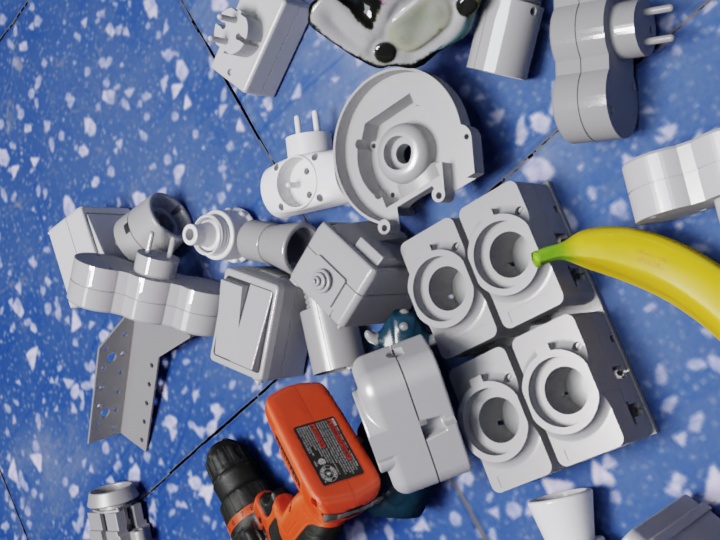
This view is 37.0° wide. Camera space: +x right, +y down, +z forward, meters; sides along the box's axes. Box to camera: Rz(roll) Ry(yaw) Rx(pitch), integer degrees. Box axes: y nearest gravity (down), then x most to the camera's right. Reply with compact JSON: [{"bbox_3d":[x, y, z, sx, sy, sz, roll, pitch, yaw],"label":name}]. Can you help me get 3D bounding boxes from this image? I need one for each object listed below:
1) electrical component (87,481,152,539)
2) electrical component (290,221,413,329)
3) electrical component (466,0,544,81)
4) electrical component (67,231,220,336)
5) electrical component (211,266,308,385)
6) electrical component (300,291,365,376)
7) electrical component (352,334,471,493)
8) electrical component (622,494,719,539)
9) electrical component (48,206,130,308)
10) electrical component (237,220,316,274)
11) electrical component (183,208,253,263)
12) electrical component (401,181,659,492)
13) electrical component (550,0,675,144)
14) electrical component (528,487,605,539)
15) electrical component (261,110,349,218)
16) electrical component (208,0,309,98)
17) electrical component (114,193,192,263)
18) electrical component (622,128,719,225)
[{"bbox_3d":[-0.227,0.230,1.004,0.066,0.048,0.055,-9,93,37],"label":"electrical component"},{"bbox_3d":[0.000,0.000,0.794,0.062,0.096,0.061,43,115,28],"label":"electrical component"},{"bbox_3d":[0.104,-0.176,0.745,0.043,0.043,0.081,20,103,35],"label":"electrical component"},{"bbox_3d":[-0.177,0.004,0.922,0.138,0.052,0.073,14,102,-3],"label":"electrical component"},{"bbox_3d":[-0.081,0.049,0.879,0.062,0.061,0.096,18,102,36],"label":"electrical component"},{"bbox_3d":[-0.024,0.039,0.847,0.043,0.043,0.081,-19,79,36],"label":"electrical component"},{"bbox_3d":[0.032,0.100,0.733,0.059,0.053,0.095,-20,110,-3],"label":"electrical component"},{"bbox_3d":[0.184,0.189,0.648,0.057,0.113,0.078,42,114,26],"label":"electrical component"},{"bbox_3d":[-0.240,-0.019,0.998,0.061,0.062,0.096,-31,73,33],"label":"electrical component"},{"bbox_3d":[-0.069,-0.021,0.882,0.065,0.044,0.044,11,98,42],"label":"electrical component"},{"bbox_3d":[-0.121,-0.029,0.907,0.048,0.062,0.048,1,91,37],"label":"electrical component"},{"bbox_3d":[0.109,0.045,0.735,0.105,0.060,0.186,-30,73,34],"label":"electrical component"},{"bbox_3d":[0.167,-0.153,0.692,0.074,0.052,0.138,-2,90,37],"label":"electrical component"},{"bbox_3d":[0.141,0.178,0.722,0.045,0.045,0.055,-19,80,36],"label":"electrical component"},{"bbox_3d":[-0.039,-0.086,0.855,0.077,0.044,0.079,-10,85,37],"label":"electrical component"},{"bbox_3d":[-0.092,-0.191,0.874,0.047,0.076,0.083,40,114,30],"label":"electrical component"},{"bbox_3d":[-0.183,-0.036,0.961,0.047,0.055,0.055,-36,70,28],"label":"electrical component"},{"bbox_3d":[0.231,-0.047,0.645,0.138,0.052,0.073,-18,80,36],"label":"electrical component"}]
